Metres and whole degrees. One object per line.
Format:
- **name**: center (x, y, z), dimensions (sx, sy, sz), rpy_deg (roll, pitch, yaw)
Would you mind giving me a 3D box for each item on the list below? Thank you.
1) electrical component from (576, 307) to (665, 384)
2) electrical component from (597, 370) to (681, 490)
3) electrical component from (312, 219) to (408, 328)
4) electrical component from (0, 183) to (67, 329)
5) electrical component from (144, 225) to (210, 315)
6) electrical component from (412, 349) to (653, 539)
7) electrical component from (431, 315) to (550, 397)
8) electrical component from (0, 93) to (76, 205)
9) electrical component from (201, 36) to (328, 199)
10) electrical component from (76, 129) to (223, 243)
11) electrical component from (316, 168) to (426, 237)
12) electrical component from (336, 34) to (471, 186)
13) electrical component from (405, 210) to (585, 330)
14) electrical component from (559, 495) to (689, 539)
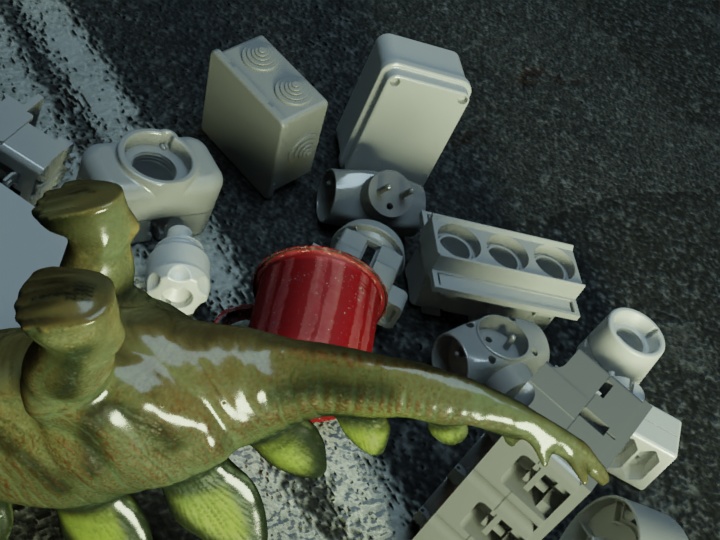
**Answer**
- **electrical component**: center (0.205, 0.063, 0.841), dimensions (0.055, 0.047, 0.055), rpy_deg (15, 44, -15)
- **electrical component**: center (0.189, 0.104, 0.792), dimensions (0.083, 0.047, 0.075), rpy_deg (29, 42, 0)
- **electrical component**: center (0.000, 0.000, 0.784), dimensions (0.078, 0.058, 0.057), rpy_deg (27, 45, -2)
- **electrical component**: center (-0.260, -0.014, 0.624), dimensions (0.186, 0.060, 0.105), rpy_deg (37, 40, -15)
- **electrical component**: center (-0.123, -0.003, 0.730), dimensions (0.043, 0.043, 0.062), rpy_deg (12, 43, -18)
- **electrical component**: center (0.093, 0.124, 0.642), dimensions (0.062, 0.150, 0.089), rpy_deg (41, 43, 12)
- **electrical component**: center (0.103, 0.075, 0.774), dimensions (0.077, 0.044, 0.079), rpy_deg (-6, 50, -33)
- **electrical component**: center (-0.237, -0.081, 0.746), dimensions (0.064, 0.042, 0.081), rpy_deg (33, 42, -2)
- **electrical component**: center (-0.074, -0.119, 0.831), dimensions (0.048, 0.099, 0.099), rpy_deg (-31, 68, -31)
- **electrical component**: center (-0.149, -0.059, 0.759), dimensions (0.095, 0.059, 0.053), rpy_deg (-10, 55, -35)
- **electrical component**: center (0.015, -0.055, 0.834), dimensions (0.077, 0.079, 0.043), rpy_deg (8, 79, -22)
- **electrical component**: center (0.034, -0.127, 0.885), dimensions (0.078, 0.113, 0.057), rpy_deg (11, 42, -19)
- **electrical component**: center (0.101, 0.005, 0.829), dimensions (0.121, 0.063, 0.078), rpy_deg (12, 45, -19)
- **electrical component**: center (0.154, 0.188, 0.655), dimensions (0.064, 0.099, 0.099), rpy_deg (17, 43, -22)
